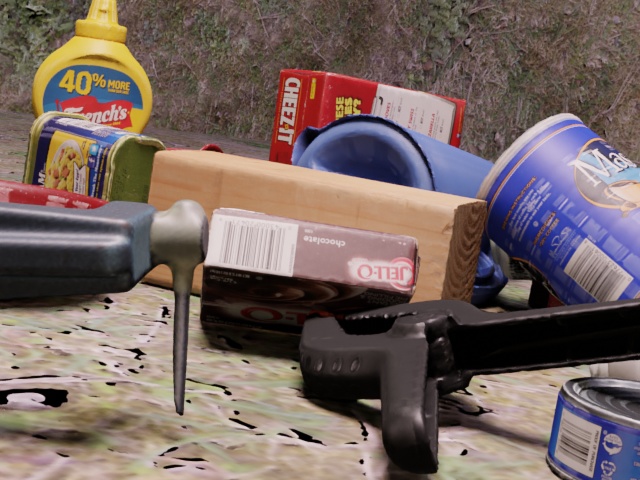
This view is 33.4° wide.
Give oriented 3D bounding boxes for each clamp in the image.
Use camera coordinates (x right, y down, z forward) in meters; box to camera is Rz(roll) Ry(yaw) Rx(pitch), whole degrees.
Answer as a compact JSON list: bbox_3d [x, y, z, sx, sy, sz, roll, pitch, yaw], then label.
[{"bbox_3d":[0.061,0.049,0.483,0.164,0.036,0.210,-14,7,-22],"label":"clamp"}]

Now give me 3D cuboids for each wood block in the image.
[{"bbox_3d":[-0.005,0.001,0.705,0.206,0.091,0.090,12,8,20],"label":"wood block"}]

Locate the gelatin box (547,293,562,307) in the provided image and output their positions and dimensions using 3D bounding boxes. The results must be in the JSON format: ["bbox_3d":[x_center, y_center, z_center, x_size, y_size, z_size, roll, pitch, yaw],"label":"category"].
[{"bbox_3d":[0.208,0.054,0.791,0.073,0.030,0.089,10,7,15],"label":"gelatin box"}]

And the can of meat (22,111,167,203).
[{"bbox_3d":[-0.156,-0.031,0.730,0.084,0.102,0.057,17,10,36],"label":"can of meat"}]

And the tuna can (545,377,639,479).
[{"bbox_3d":[0.140,0.084,0.446,0.086,0.034,0.086,8,7,-1],"label":"tuna can"}]

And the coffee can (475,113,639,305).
[{"bbox_3d":[0.186,-0.003,0.707,0.102,0.103,0.140,0,39,-51],"label":"coffee can"}]

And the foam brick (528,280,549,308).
[{"bbox_3d":[0.209,0.029,0.892,0.051,0.053,0.078,11,7,18],"label":"foam brick"}]

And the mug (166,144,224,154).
[{"bbox_3d":[-0.125,-0.022,0.806,0.082,0.093,0.117,6,42,17],"label":"mug"}]

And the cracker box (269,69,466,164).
[{"bbox_3d":[0.045,-0.071,1.040,0.072,0.164,0.213,13,8,43],"label":"cracker box"}]

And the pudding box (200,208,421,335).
[{"bbox_3d":[-0.009,0.023,0.590,0.113,0.039,0.090,10,-25,-3],"label":"pudding box"}]

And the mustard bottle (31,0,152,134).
[{"bbox_3d":[-0.187,-0.101,0.869,0.096,0.192,0.058,6,7,-18],"label":"mustard bottle"}]

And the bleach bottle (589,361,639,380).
[{"bbox_3d":[0.229,0.069,0.479,0.102,0.068,0.251,20,-11,-29],"label":"bleach bottle"}]

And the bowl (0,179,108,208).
[{"bbox_3d":[-0.199,-0.002,0.628,0.162,0.055,0.162,9,7,-1],"label":"bowl"}]

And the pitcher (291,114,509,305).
[{"bbox_3d":[0.090,-0.018,0.898,0.145,0.149,0.242,-4,-4,30],"label":"pitcher"}]
